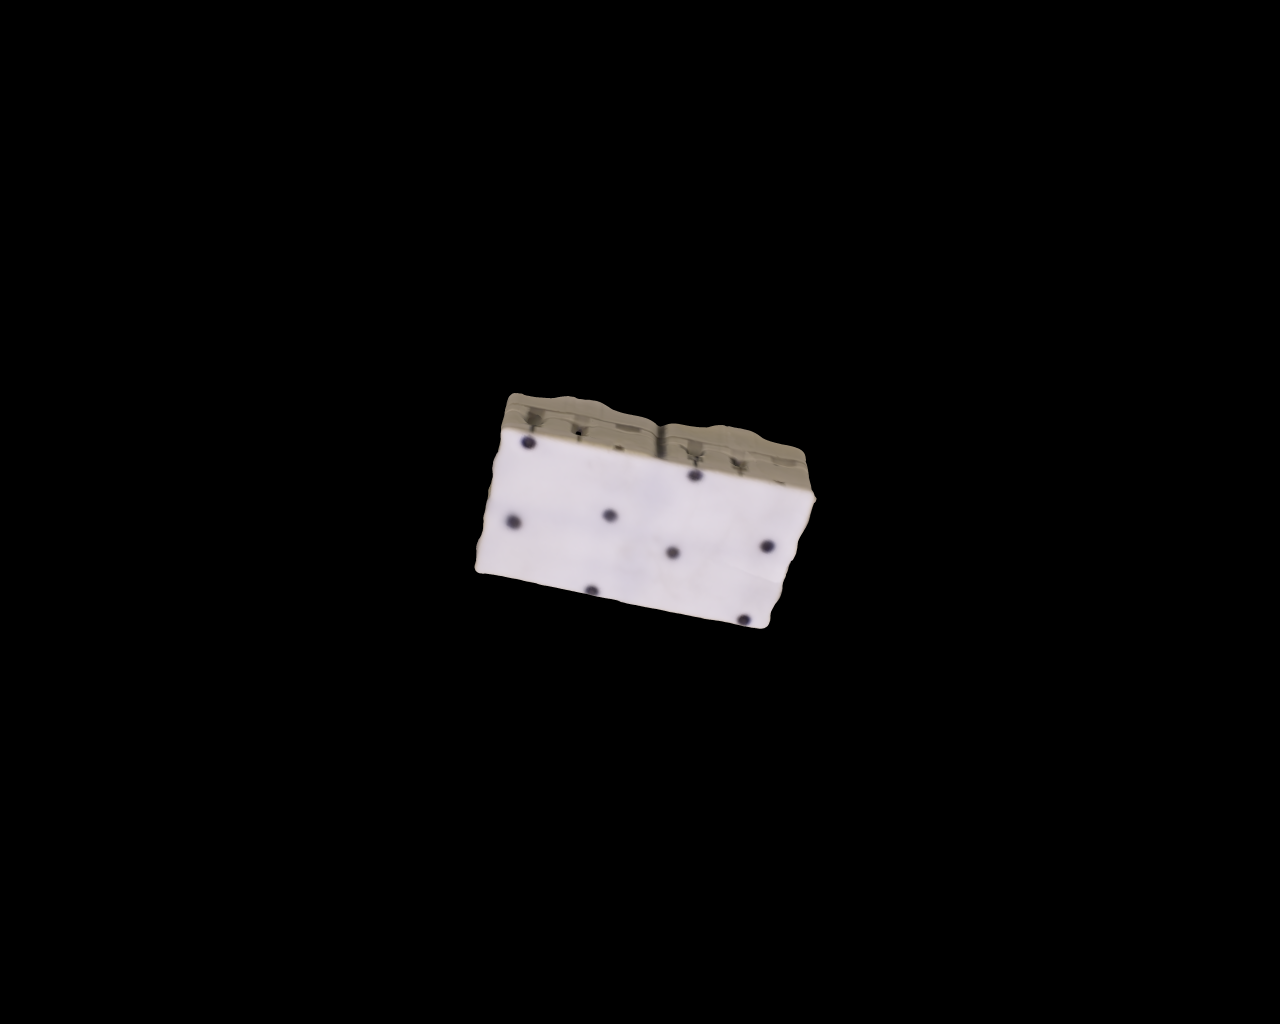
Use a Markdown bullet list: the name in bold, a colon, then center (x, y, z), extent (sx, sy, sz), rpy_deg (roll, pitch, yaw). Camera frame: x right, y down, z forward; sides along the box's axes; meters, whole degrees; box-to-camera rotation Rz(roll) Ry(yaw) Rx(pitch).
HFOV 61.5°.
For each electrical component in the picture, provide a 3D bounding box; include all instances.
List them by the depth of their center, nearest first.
- **electrical component**: center (0.001, -0.003, 0.650), extent (0.186, 0.105, 0.060), rpy_deg (11, 30, -7)
